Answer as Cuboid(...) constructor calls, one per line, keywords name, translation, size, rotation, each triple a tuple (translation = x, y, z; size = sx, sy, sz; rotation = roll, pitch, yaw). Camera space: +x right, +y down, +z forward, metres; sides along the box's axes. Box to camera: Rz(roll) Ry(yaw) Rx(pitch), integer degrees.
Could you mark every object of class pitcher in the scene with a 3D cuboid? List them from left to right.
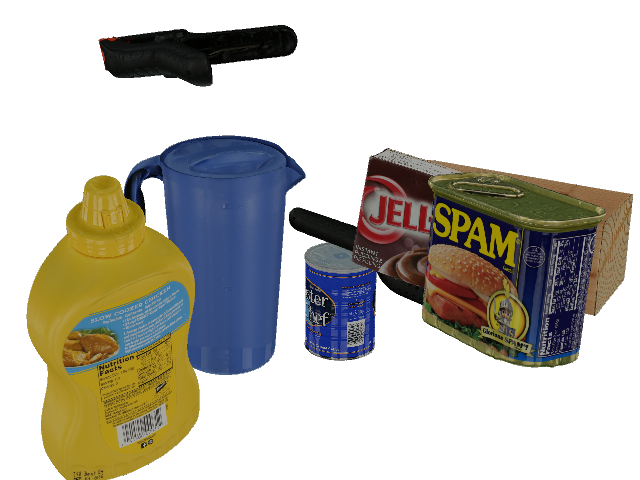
Cuboid(name="pitcher", translation=(-0.112, 0.017, 1.143), size=(0.149, 0.243, 0.144), rotation=(22, 31, 39))

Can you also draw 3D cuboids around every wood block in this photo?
Cuboid(name="wood block", translation=(0.172, -0.008, 0.995), size=(0.206, 0.090, 0.090), rotation=(12, 25, 29))

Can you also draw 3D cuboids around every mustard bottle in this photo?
Cuboid(name="mustard bottle", translation=(-0.116, 0.047, 0.603), size=(0.096, 0.192, 0.058), rotation=(-22, 44, -30))

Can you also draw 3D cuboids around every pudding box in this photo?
Cuboid(name="pudding box", translation=(0.085, -0.011, 0.815), size=(0.114, 0.090, 0.039), rotation=(19, 27, 21))

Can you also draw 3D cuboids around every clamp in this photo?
Cuboid(name="clamp", translation=(-0.106, -0.153, 0.865), size=(0.172, 0.039, 0.120), rotation=(15, 24, 42))
Cuboid(name="clamp", translation=(0.075, 0.010, 1.186), size=(0.164, 0.036, 0.210), rotation=(-16, 51, -34))

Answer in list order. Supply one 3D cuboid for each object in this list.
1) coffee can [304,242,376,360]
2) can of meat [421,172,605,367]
Cuboid(name="coffee can", translation=(0.028, 0.085, 1.512), size=(0.103, 0.140, 0.103), rotation=(0, 21, 0))
Cuboid(name="can of meat", translation=(0.102, 0.014, 0.590), size=(0.057, 0.084, 0.102), rotation=(-7, 20, -32))
